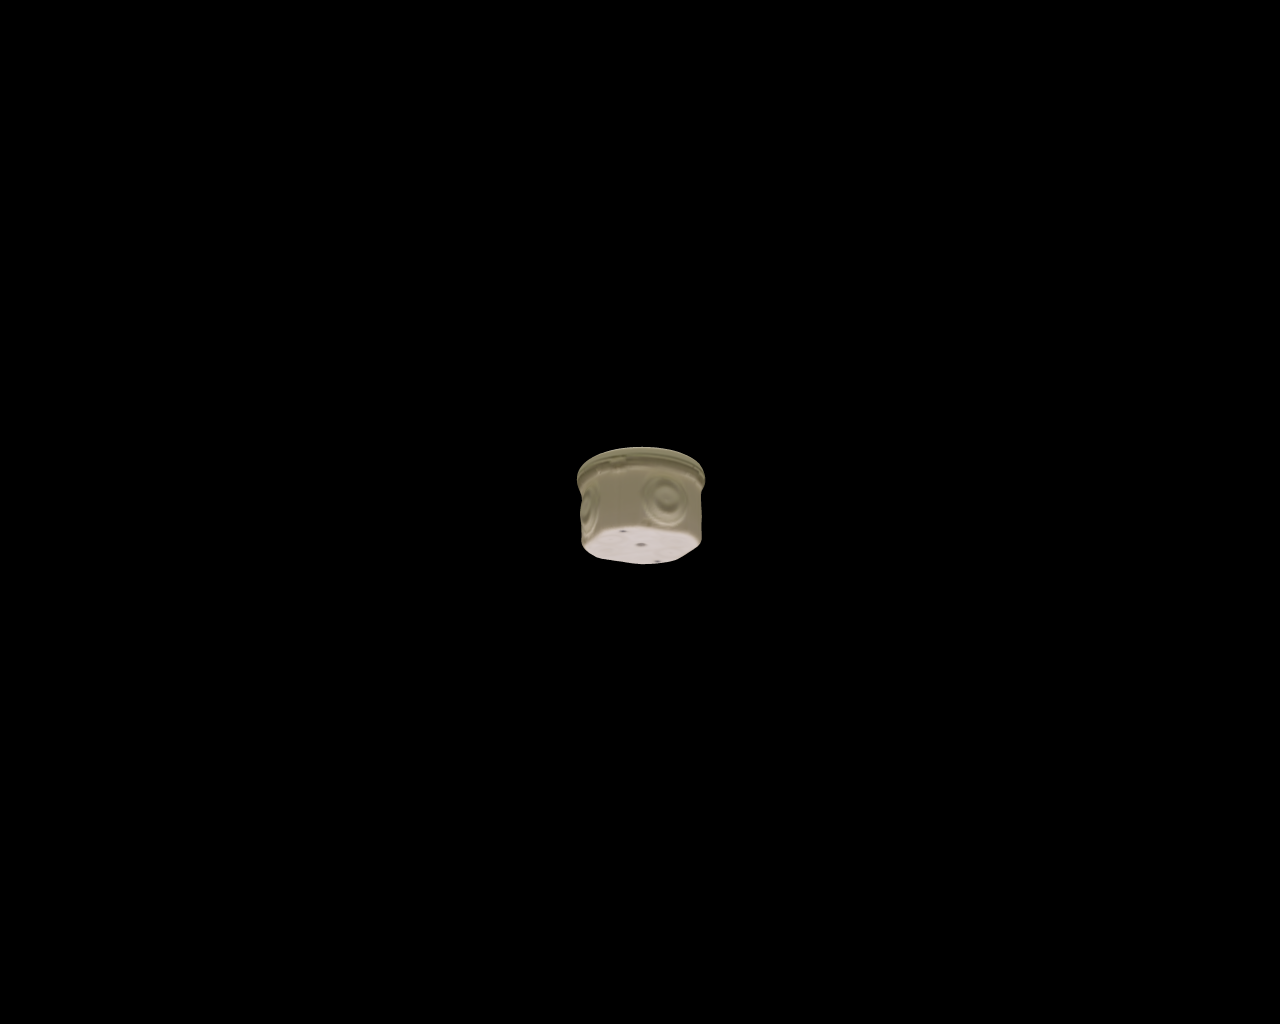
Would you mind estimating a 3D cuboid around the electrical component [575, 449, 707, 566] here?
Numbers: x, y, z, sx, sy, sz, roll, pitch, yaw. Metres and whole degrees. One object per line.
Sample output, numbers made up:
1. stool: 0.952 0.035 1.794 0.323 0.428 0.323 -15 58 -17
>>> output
1. electrical component: 0.001 -0.003 0.650 0.080 0.051 0.080 0 -22 0
